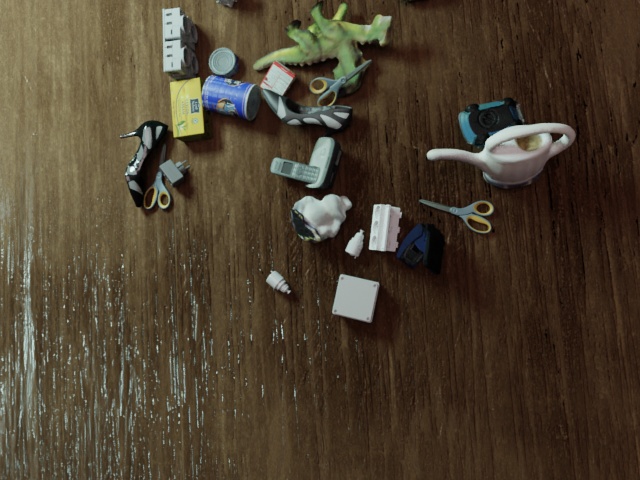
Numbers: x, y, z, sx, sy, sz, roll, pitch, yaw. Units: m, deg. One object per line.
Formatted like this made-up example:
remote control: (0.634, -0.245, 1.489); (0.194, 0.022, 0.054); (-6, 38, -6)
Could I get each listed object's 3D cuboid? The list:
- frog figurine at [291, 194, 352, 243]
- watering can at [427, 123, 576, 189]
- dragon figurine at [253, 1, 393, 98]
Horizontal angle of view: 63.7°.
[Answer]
frog figurine: (0.004, -0.072, 1.422); (0.139, 0.120, 0.162); (40, 58, 18)
watering can: (0.445, -0.208, 1.284); (0.347, 0.221, 0.106); (-10, 67, 11)
dragon figurine: (0.022, -0.515, 1.449); (0.406, 0.123, 0.243); (-31, 87, 23)
